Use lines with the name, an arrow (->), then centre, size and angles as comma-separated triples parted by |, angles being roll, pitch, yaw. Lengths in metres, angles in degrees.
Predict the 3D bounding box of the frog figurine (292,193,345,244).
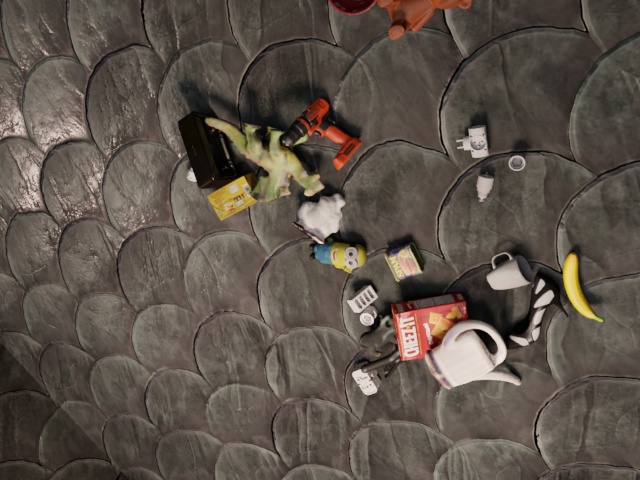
frog figurine -> 0.005, -0.080, 1.587 | 0.138, 0.121, 0.160 | 34, 83, 17

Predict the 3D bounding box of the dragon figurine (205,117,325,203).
dragon figurine -> -0.170, -0.228, 1.558 | 0.411, 0.123, 0.240 | 13, 107, 17

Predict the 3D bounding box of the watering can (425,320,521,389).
watering can -> 0.440, 0.361, 1.485 | 0.223, 0.106, 0.342 | -30, 121, 13
